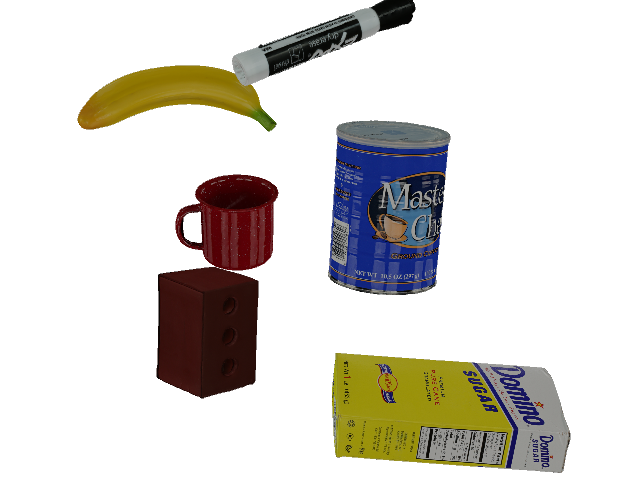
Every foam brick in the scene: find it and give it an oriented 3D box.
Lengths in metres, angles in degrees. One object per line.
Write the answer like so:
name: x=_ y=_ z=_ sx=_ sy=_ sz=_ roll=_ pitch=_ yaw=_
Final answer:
foam brick: x=-0.079 y=0.062 z=0.750 sx=0.052 sy=0.078 sz=0.051 roll=-10 pitch=17 yaw=-44

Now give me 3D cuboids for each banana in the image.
banana: x=-0.138 y=-0.137 z=1.014 sx=0.197 sy=0.070 sz=0.037 roll=-4 pitch=-40 yaw=-27

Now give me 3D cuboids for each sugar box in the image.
sugar box: x=0.098 y=0.133 z=0.836 sx=0.176 sy=0.048 sz=0.093 roll=2 pitch=26 yaw=-1

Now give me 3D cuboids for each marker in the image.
marker: x=0.005 y=-0.121 z=0.638 sx=0.121 sy=0.020 sz=0.020 roll=-25 pitch=9 yaw=-19

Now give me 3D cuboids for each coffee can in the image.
coffee can: x=0.062 y=-0.032 z=0.978 sx=0.103 sy=0.140 sz=0.103 roll=3 pitch=16 yaw=-1

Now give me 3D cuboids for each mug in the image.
mug: x=-0.106 y=-0.018 z=1.210 sx=0.117 sy=0.081 sz=0.093 roll=-7 pitch=30 yaw=-15
